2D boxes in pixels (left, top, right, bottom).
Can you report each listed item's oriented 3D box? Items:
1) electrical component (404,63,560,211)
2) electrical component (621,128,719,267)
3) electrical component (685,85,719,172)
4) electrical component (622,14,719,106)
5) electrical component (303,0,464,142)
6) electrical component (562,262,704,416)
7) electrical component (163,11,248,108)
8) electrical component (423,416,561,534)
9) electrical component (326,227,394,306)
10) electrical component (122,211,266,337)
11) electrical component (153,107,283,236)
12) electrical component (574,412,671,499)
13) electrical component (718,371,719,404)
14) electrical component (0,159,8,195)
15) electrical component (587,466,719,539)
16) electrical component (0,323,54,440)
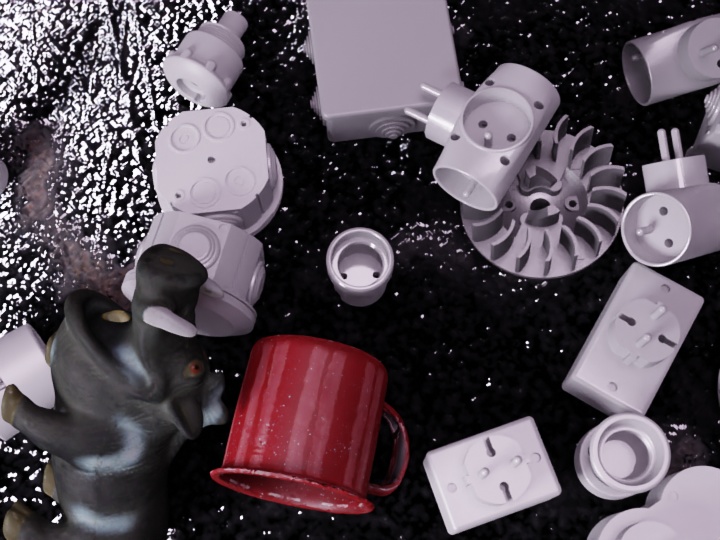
[{"bbox_3d":[0.065,-0.086,0.636,0.079,0.044,0.077,28,75,16],"label":"electrical component"},{"bbox_3d":[0.190,-0.046,0.642,0.043,0.077,0.079,-9,92,41],"label":"electrical component"},{"bbox_3d":[0.256,-0.082,0.652,0.100,0.100,0.048,21,88,6],"label":"electrical component"},{"bbox_3d":[0.216,-0.137,0.678,0.077,0.079,0.043,-18,95,-5],"label":"electrical component"},{"bbox_3d":[0.015,-0.133,0.693,0.100,0.048,0.099,-7,74,-2],"label":"electrical component"},{"bbox_3d":[0.163,0.039,0.627,0.047,0.075,0.083,30,76,8],"label":"electrical component"},{"bbox_3d":[-0.095,-0.140,0.699,0.048,0.048,0.062,25,68,7],"label":"electrical component"},{"bbox_3d":[0.075,0.114,0.605,0.066,0.076,0.047,-19,74,-5],"label":"electrical component"},{"bbox_3d":[0.000,0.000,0.655,0.040,0.046,0.040,0,73,0],"label":"electrical component"},{"bbox_3d":[-0.096,0.004,0.638,0.080,0.080,0.051,14,69,4],"label":"electrical component"},{"bbox_3d":[-0.089,-0.059,0.670,0.080,0.051,0.080,0,74,0],"label":"electrical component"},{"bbox_3d":[0.149,0.108,0.618,0.045,0.055,0.045,0,74,0],"label":"electrical component"},{"bbox_3d":[0.265,0.071,0.606,0.108,0.060,0.108,0,97,2],"label":"electrical component"},{"bbox_3d":[-0.244,-0.067,0.665,0.044,0.065,0.044,0,74,0],"label":"electrical component"},{"bbox_3d":[0.157,0.158,0.593,0.138,0.073,0.052,-32,76,-9],"label":"electrical component"},{"bbox_3d":[-0.203,0.064,0.633,0.047,0.055,0.055,-33,76,-13],"label":"electrical component"}]
